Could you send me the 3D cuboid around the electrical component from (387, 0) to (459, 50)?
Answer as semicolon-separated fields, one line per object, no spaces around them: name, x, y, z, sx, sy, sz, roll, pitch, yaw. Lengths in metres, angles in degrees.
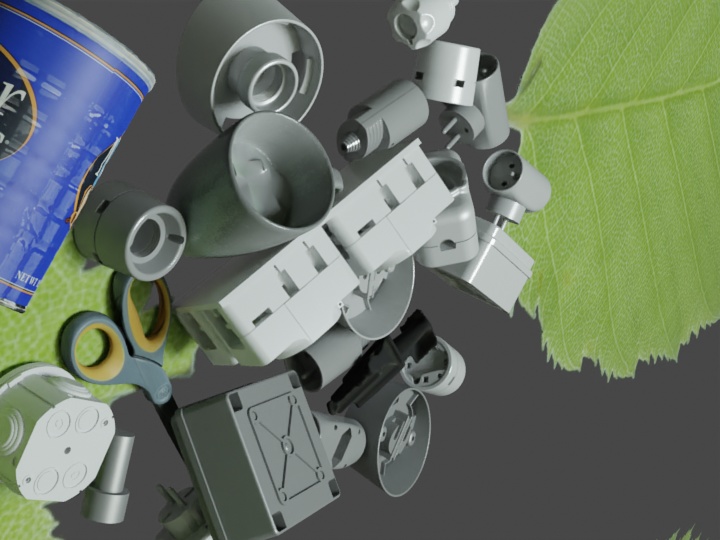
electrical component;0.054;-0.205;0.852;0.062;0.043;0.043;-41;139;-36

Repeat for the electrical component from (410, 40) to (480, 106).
electrical component;0.071;-0.164;0.891;0.055;0.055;0.047;-6;111;-53

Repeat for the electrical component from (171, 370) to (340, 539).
electrical component;-0.075;0.139;0.802;0.109;0.056;0.108;-11;80;-65

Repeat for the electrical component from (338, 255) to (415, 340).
electrical component;0.000;0.000;0.879;0.099;0.064;0.099;-32;133;-41

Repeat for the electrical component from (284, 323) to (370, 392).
electrical component;-0.021;0.064;0.907;0.081;0.043;0.043;-34;134;-40

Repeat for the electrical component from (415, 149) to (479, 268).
electrical component;0.066;-0.057;0.912;0.095;0.054;0.059;-98;176;-48

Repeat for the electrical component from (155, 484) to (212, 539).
electrical component;-0.128;0.192;0.821;0.047;0.066;0.076;-46;113;-29

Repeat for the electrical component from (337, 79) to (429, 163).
electrical component;0.013;-0.114;0.847;0.081;0.043;0.043;-39;138;-35

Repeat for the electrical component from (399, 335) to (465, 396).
electrical component;0.072;0.094;1.048;0.055;0.055;0.047;-64;150;-4

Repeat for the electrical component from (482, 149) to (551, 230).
electrical component;0.148;-0.071;1.064;0.077;0.044;0.079;24;89;-57

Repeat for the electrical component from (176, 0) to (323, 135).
electrical component;-0.074;-0.135;0.715;0.099;0.064;0.099;-28;138;-28

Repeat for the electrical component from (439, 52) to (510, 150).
electrical component;0.096;-0.138;0.950;0.079;0.044;0.077;-48;143;-26

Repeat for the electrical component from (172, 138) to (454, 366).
electrical component;-0.031;-0.008;0.760;0.186;0.105;0.060;-41;104;-24

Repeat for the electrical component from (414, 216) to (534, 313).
electrical component;0.107;-0.011;1.011;0.057;0.078;0.113;-61;147;-3

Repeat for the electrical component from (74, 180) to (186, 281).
electrical component;-0.143;-0.024;0.678;0.055;0.047;0.055;-32;133;-41

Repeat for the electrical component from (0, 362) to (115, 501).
electrical component;-0.198;0.102;0.672;0.080;0.051;0.080;-32;133;-41

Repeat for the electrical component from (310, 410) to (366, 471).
electrical component;-0.039;0.163;0.941;0.077;0.043;0.079;23;90;-57

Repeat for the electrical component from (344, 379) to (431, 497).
electrical component;0.027;0.153;1.009;0.099;0.064;0.099;-33;134;-41
